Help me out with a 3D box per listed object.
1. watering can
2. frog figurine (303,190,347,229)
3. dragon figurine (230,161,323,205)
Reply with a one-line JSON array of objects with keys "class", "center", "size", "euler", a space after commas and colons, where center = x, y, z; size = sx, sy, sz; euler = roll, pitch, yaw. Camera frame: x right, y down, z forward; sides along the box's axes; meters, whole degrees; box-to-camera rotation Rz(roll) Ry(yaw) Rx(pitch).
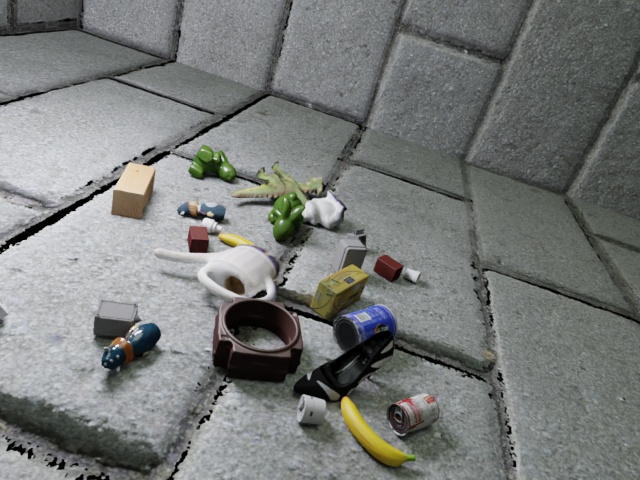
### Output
[{"class": "watering can", "center": [-0.256, 0.072, 1.402], "size": [0.349, 0.102, 0.227], "euler": [27, 28, 16]}, {"class": "frog figurine", "center": [0.006, -0.095, 1.886], "size": [0.160, 0.120, 0.139], "euler": [-31, 72, -11]}, {"class": "dragon figurine", "center": [-0.126, -0.169, 1.938], "size": [0.244, 0.119, 0.417], "euler": [35, 40, 15]}]
